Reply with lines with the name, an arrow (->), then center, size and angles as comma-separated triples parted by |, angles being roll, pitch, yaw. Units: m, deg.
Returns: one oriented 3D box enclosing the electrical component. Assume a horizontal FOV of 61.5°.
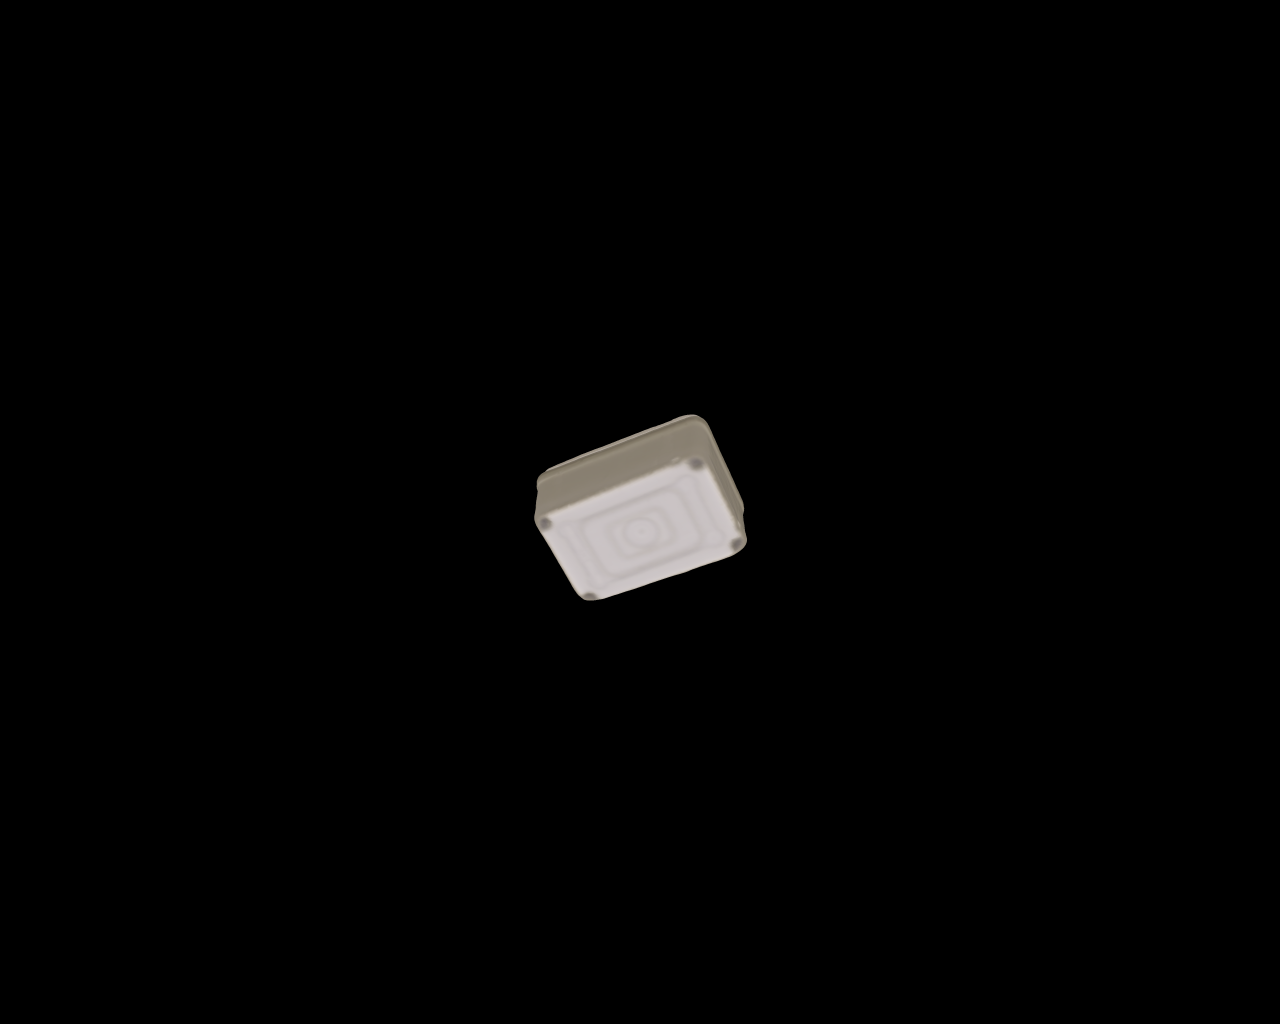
electrical component -> 0.001, -0.003, 0.650 | 0.113, 0.078, 0.057 | -20, 31, 13
